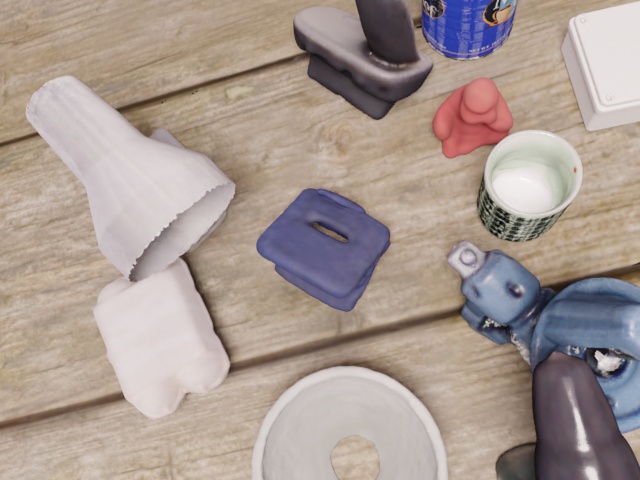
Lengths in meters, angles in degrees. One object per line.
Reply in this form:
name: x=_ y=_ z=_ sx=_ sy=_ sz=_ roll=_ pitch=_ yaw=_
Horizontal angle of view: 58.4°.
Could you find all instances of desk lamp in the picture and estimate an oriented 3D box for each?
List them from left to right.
desk lamp: x=-0.164 y=-0.051 z=0.538 sx=0.118 sy=0.214 sz=0.203 roll=-45 pitch=72 yaw=-4

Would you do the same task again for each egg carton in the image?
egg carton: x=-0.158 y=0.094 z=0.572 sx=0.107 sy=0.069 sz=0.150 roll=-30 pitch=72 yaw=1

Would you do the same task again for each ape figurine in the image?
ape figurine: x=0.154 y=-0.128 z=0.569 sx=0.077 sy=0.092 sz=0.076 roll=21 pitch=79 yaw=15

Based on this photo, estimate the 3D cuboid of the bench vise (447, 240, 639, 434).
bench vise: x=0.186 y=0.074 z=0.440 sx=0.207 sy=0.220 sz=0.121 roll=19 pitch=78 yaw=14

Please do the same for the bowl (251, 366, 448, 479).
bowl: x=0.028 y=0.199 z=0.508 sx=0.167 sy=0.075 sz=0.167 roll=-2 pitch=74 yaw=9

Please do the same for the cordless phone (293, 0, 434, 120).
cordless phone: x=0.037 y=-0.216 z=0.565 sx=0.147 sy=0.185 sz=0.094 roll=32 pitch=82 yaw=17

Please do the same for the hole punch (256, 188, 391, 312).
hole punch: x=0.005 y=0.002 z=0.559 sx=0.108 sy=0.091 sz=0.101 roll=28 pitch=81 yaw=16

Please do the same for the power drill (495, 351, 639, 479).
power drill: x=0.183 y=0.201 z=0.411 sx=0.075 sy=0.208 sz=0.229 roll=-14 pitch=73 yaw=6
